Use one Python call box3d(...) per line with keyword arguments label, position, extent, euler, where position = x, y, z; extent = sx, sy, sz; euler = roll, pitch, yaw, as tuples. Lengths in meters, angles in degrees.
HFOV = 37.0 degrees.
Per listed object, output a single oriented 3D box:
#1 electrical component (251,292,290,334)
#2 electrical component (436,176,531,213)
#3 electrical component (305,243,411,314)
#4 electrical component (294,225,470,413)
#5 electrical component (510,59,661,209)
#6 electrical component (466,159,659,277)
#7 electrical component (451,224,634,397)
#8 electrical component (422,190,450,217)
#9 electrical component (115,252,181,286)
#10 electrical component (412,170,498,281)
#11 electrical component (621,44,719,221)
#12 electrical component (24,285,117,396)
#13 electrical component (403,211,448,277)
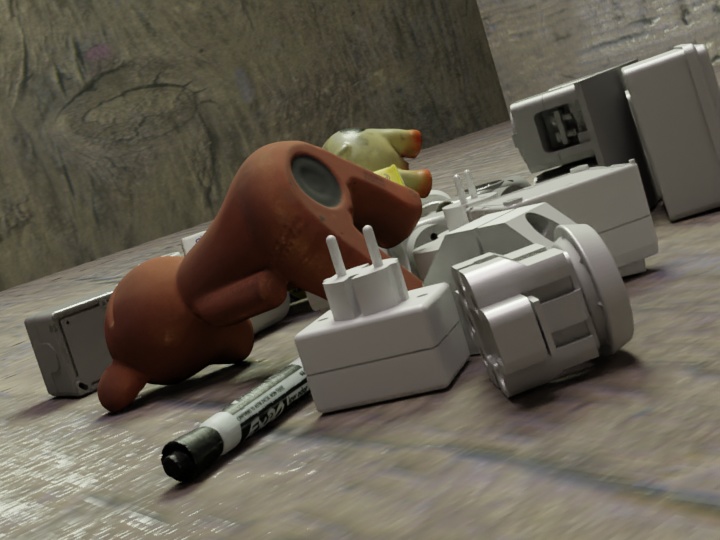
box3d(label="electrical component", position=(-0.104, 0.032, 0.781), extent=(0.079, 0.043, 0.077), euler=(-12, 9, 36))
box3d(label="electrical component", position=(0.115, -0.049, 0.881), extent=(0.077, 0.044, 0.079), euler=(-22, 8, -30))
box3d(label="electrical component", position=(0.000, 0.000, 0.732), extent=(0.057, 0.058, 0.078), euler=(-18, 7, 17))
box3d(label="electrical component", position=(0.006, 0.018, 0.499), extent=(0.066, 0.076, 0.047), euler=(-14, 8, 21))
box3d(label="electrical component", position=(0.174, -0.090, 0.802), extent=(0.060, 0.105, 0.186), euler=(-15, 7, 29))
box3d(label="electrical component", position=(0.118, -0.021, 0.598), extent=(0.096, 0.061, 0.062), euler=(-19, 7, -15))
box3d(label="electrical component", position=(0.075, 0.015, 0.443), extent=(0.057, 0.058, 0.078), euler=(-20, 7, -2))
box3d(label="electrical component", position=(0.069, -0.049, 0.997), extent=(0.043, 0.043, 0.081), euler=(-17, 7, 5))
box3d(label="electrical component", position=(-0.176, 0.018, 0.985), extent=(0.108, 0.060, 0.108), euler=(-17, 7, 2))
box3d(label="electrical component", position=(0.076, -0.028, 0.696), extent=(0.052, 0.073, 0.138), euler=(-13, 8, 29))
box3d(label="electrical component", position=(0.223, -0.098, 0.747), extent=(0.056, 0.108, 0.109), euler=(-18, 7, 16))
box3d(label="electrical component", position=(-0.187, 0.048, 0.788), extent=(0.096, 0.061, 0.061), euler=(-22, 9, -39))
box3d(label="electrical component", position=(0.050, -0.015, 0.778), extent=(0.077, 0.043, 0.079), euler=(-19, 7, -15))
